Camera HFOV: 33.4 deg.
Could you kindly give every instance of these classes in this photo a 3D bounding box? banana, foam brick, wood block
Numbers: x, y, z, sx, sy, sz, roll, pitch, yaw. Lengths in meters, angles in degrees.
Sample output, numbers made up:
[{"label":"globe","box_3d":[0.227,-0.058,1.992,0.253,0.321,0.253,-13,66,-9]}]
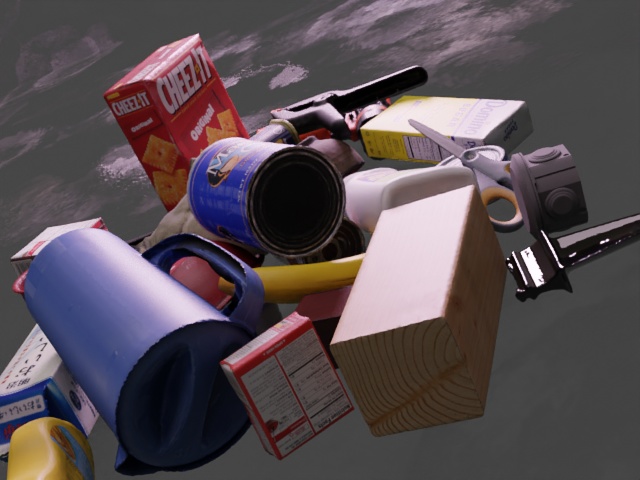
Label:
[{"label":"banana","box_3d":[0.006,0.033,0.977,0.197,0.037,0.070,-11,15,-35]},{"label":"foam brick","box_3d":[0.021,0.074,0.906,0.078,0.053,0.051,-14,24,27]},{"label":"wood block","box_3d":[0.086,0.050,0.843,0.091,0.090,0.206,-15,24,22]}]

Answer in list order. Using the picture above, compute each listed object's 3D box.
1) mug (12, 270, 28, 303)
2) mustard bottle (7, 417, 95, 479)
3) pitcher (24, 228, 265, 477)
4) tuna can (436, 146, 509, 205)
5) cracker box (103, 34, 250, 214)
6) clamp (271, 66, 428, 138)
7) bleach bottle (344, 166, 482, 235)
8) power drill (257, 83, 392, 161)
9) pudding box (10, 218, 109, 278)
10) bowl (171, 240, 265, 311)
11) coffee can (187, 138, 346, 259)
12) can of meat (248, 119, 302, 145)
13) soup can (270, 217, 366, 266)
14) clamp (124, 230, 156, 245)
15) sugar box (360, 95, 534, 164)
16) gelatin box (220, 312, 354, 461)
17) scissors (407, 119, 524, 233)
[{"label":"mug","box_3d":[-0.283,0.070,1.192,0.093,0.081,0.117,-26,22,-2]},{"label":"mustard bottle","box_3d":[-0.204,0.190,0.817,0.058,0.096,0.192,-26,22,-2]},{"label":"pitcher","box_3d":[-0.152,0.071,0.903,0.149,0.145,0.243,-18,32,-29]},{"label":"tuna can","box_3d":[0.156,-0.063,1.100,0.086,0.033,0.086,-21,22,9]},{"label":"cracker box","box_3d":[-0.159,-0.128,1.333,0.072,0.213,0.164,-14,24,27]},{"label":"clamp","box_3d":[0.010,-0.154,1.295,0.210,0.036,0.164,-7,23,42]},{"label":"bleach bottle","box_3d":[0.066,-0.040,1.072,0.102,0.068,0.251,-14,9,-16]},{"label":"power drill","box_3d":[0.010,-0.128,1.373,0.188,0.057,0.184,-18,26,10]},{"label":"pudding box","box_3d":[-0.354,0.013,1.456,0.114,0.039,0.089,-7,27,33]},{"label":"bowl","box_3d":[-0.131,0.050,1.046,0.162,0.055,0.162,-40,9,7]},{"label":"coffee can","box_3d":[-0.054,-0.043,1.013,0.102,0.103,0.140,-33,22,-21]},{"label":"can of meat","box_3d":[-0.058,-0.079,1.271,0.083,0.102,0.058,-37,25,-24]},{"label":"soup can","box_3d":[-0.007,0.001,1.079,0.068,0.068,0.102,-32,22,-17]},{"label":"clamp","box_3d":[-0.257,0.023,1.331,0.120,0.039,0.172,-34,23,-28]},{"label":"sugar box","box_3d":[0.142,-0.125,1.214,0.177,0.048,0.093,7,37,43]},{"label":"gelatin box","box_3d":[-0.025,0.112,0.817,0.073,0.089,0.030,-33,21,-20]},{"label":"scissors","box_3d":[0.145,-0.063,1.047,0.202,0.016,0.096,22,59,33]}]
